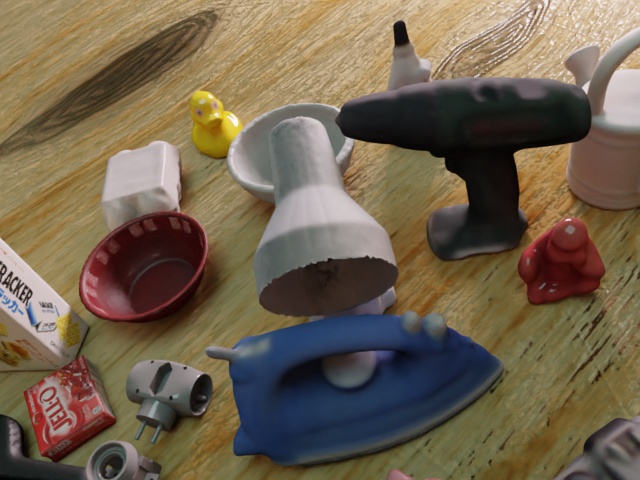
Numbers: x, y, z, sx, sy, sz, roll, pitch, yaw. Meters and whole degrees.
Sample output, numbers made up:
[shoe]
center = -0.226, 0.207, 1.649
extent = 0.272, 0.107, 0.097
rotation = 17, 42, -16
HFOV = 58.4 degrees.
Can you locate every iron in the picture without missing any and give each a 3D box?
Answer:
[iron]
center = 0.033, 0.107, 0.505
extent = 0.258, 0.142, 0.118
rotation = -14, 48, 5

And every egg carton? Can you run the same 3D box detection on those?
[egg carton]
center = -0.241, -0.070, 0.788
extent = 0.107, 0.069, 0.150
rotation = -15, 48, 4

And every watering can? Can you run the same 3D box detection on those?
[watering can]
center = 0.310, -0.135, 0.591
extent = 0.101, 0.194, 0.172
rotation = -36, 50, -14

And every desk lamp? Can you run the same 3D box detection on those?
[desk lamp]
center = 0.005, 0.002, 0.554
extent = 0.118, 0.214, 0.203
rotation = -15, 48, 5

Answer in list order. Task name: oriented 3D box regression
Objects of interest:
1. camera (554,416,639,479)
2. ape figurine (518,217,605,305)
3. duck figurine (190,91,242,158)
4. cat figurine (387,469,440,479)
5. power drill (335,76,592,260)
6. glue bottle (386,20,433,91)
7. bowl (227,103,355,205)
[camera]
center = 0.228, 0.205, 0.390
extent = 0.143, 0.101, 0.136
rotation = -31, 49, -10
[ape figurine]
center = 0.236, 0.015, 0.555
extent = 0.077, 0.092, 0.076
rotation = 23, 61, 32
[duck figurine]
center = -0.163, -0.183, 0.848
extent = 0.077, 0.086, 0.104
rotation = -28, 49, -7
[cat figurine]
center = 0.089, 0.228, 0.402
extent = 0.067, 0.118, 0.127
rotation = -16, 48, 4
[power drill]
center = 0.146, -0.074, 0.579
extent = 0.229, 0.209, 0.075
rotation = -11, 49, 8
[glue bottle]
center = 0.111, -0.194, 0.715
extent = 0.078, 0.173, 0.037
rotation = -1, 51, 16
[bowl]
center = -0.031, -0.100, 0.745
extent = 0.167, 0.075, 0.167
rotation = -8, 49, 10
